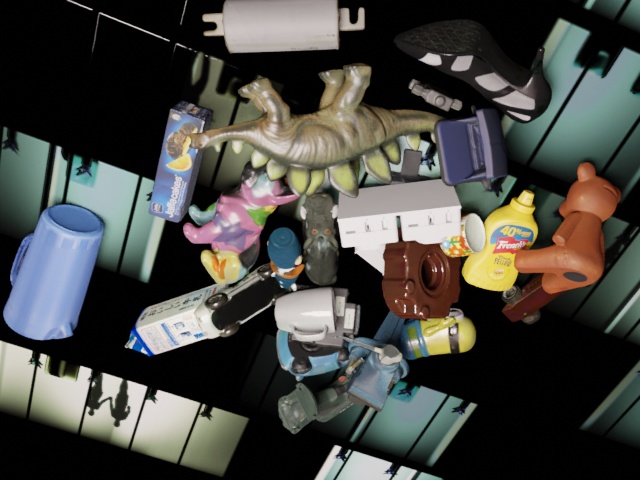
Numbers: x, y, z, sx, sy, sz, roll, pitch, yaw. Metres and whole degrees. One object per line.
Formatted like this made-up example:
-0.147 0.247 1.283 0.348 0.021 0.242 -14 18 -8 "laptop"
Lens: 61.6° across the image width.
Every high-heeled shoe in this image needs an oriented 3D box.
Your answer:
0.239 -0.256 0.844 0.249 0.086 0.145 14 151 15 "high-heeled shoe"

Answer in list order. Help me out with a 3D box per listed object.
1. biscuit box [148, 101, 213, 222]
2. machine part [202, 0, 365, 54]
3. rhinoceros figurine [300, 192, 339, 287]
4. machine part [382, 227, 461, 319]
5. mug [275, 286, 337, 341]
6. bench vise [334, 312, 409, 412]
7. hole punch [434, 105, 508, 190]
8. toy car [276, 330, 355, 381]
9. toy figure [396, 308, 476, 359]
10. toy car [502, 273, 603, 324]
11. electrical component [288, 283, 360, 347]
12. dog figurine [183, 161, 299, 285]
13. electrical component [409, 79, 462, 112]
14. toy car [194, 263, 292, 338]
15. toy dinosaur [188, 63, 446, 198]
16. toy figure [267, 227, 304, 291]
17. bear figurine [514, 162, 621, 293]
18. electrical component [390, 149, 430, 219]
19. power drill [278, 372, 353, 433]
-0.241 -0.130 0.925 0.059 0.063 0.202 18 117 -6 "biscuit box"
-0.055 -0.321 0.804 0.243 0.079 0.079 0 118 2 "machine part"
-0.002 -0.003 0.954 0.073 0.112 0.190 2 126 4 "rhinoceros figurine"
0.182 0.057 0.940 0.056 0.179 0.179 -6 125 48 "machine part"
-0.026 0.138 0.958 0.107 0.110 0.080 -5 133 8 "mug"
0.113 0.191 0.962 0.129 0.240 0.223 22 145 16 "bench vise"
0.253 -0.146 0.838 0.116 0.092 0.142 -15 93 -35 "hole punch"
-0.009 0.226 1.092 0.162 0.109 0.102 -5 144 -10 "toy car"
0.216 0.192 1.061 0.180 0.082 0.089 -20 105 11 "toy figure"
0.430 0.079 1.006 0.202 0.053 0.089 -41 120 18 "toy car"
0.010 0.147 1.030 0.134 0.058 0.115 8 79 2 "electrical component"
-0.119 -0.035 0.947 0.219 0.108 0.191 -23 114 12 "dog figurine"
0.185 -0.225 0.849 0.094 0.063 0.021 22 116 -10 "electrical component"
-0.137 0.110 1.004 0.202 0.056 0.073 -31 108 -28 "toy car"
0.034 -0.169 0.845 0.472 0.105 0.198 -10 106 -9 "toy dinosaur"
-0.058 0.036 0.942 0.058 0.064 0.154 -24 151 -13 "toy figure"
0.428 -0.022 0.913 0.120 0.196 0.132 29 155 -25 "bear figurine"
0.155 -0.092 0.932 0.075 0.048 0.119 9 120 -2 "electrical component"
0.028 0.306 1.087 0.232 0.207 0.086 -45 69 32 "power drill"
